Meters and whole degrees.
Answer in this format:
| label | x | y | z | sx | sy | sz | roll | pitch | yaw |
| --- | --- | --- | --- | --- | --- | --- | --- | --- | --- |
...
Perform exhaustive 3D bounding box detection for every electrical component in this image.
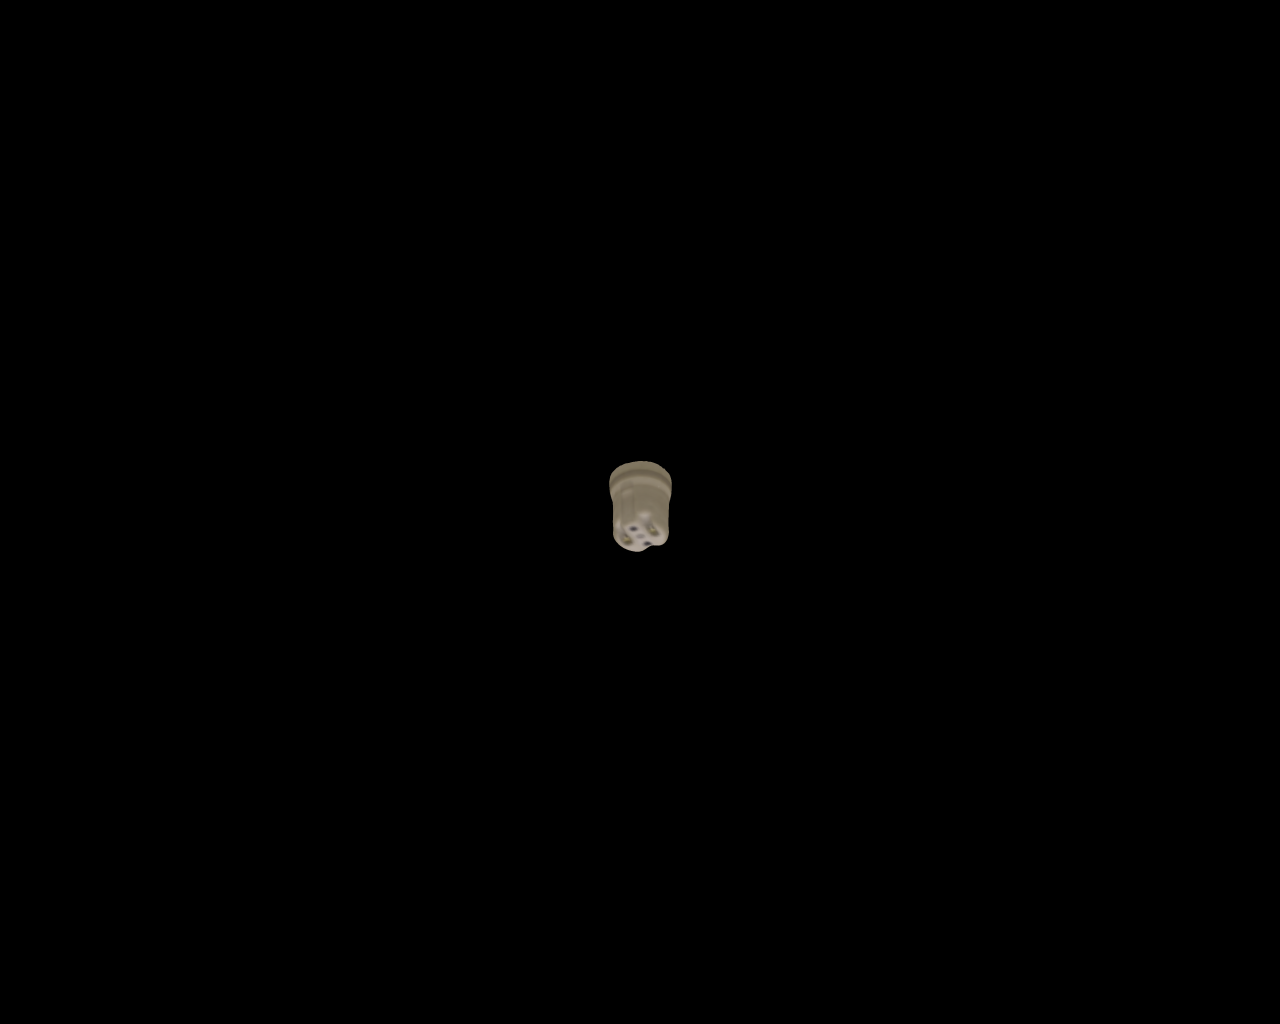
| label | x | y | z | sx | sy | sz | roll | pitch | yaw |
| --- | --- | --- | --- | --- | --- | --- | --- | --- | --- |
| electrical component | 0.001 | -0.003 | 0.650 | 0.040 | 0.046 | 0.040 | 0 | -37 | 0 |
